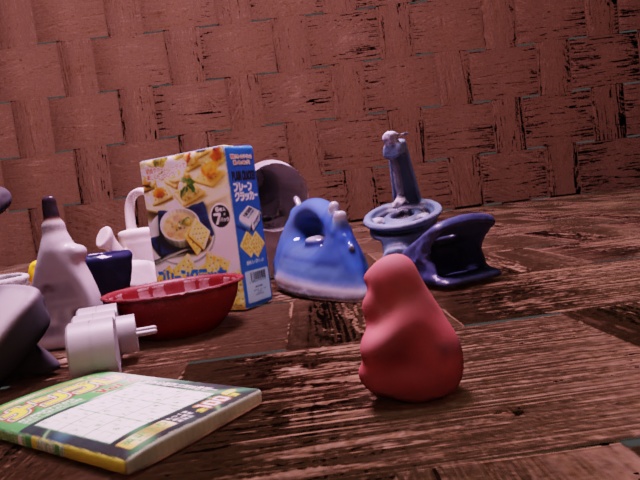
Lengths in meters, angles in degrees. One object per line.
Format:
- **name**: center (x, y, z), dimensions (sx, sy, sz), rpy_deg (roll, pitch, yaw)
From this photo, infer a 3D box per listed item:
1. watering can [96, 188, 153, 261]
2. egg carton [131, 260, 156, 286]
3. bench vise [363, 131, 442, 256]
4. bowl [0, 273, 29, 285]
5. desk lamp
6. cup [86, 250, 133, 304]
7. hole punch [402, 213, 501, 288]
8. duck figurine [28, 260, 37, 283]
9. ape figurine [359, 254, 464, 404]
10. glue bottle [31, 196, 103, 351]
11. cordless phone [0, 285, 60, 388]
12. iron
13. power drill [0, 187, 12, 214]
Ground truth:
- **watering can**: center (-0.329, -0.001, 1.072), dimensions (0.100, 0.194, 0.173), rpy_deg (-6, 4, 15)
- **egg carton**: center (-0.332, 0.074, 0.918), dimensions (0.151, 0.069, 0.107), rpy_deg (-10, 5, -39)
- **bench vise**: center (0.127, -0.059, 0.916), dimensions (0.121, 0.220, 0.207), rpy_deg (-7, 4, 4)
- **bowl**: center (-0.520, 0.099, 0.853), dimensions (0.167, 0.075, 0.167), rpy_deg (-7, 4, 1)
- **desk lamp**: center (-0.100, -0.037, 1.047), dimensions (0.118, 0.213, 0.202), rpy_deg (-9, 5, -21)
- **cup**: center (-0.315, 0.067, 0.797), dimensions (0.118, 0.095, 0.091), rpy_deg (-11, 6, -41)
- **hole punch**: center (0.167, 0.013, 0.755), dimensions (0.109, 0.091, 0.100), rpy_deg (-9, 5, -28)
- **duck figurine**: center (-0.497, 0.078, 1.024), dimensions (0.077, 0.086, 0.104), rpy_deg (-7, 4, -6)
- **ape figurine**: center (0.051, 0.054, 0.369), dimensions (0.075, 0.092, 0.078), rpy_deg (-3, 6, 42)
- **glue bottle**: center (-0.294, 0.036, 0.651), dimensions (0.078, 0.173, 0.037), rpy_deg (-7, 4, 2)
- **cordless phone**: center (-0.317, 0.041, 0.531), dimensions (0.147, 0.185, 0.094), rpy_deg (-4, 6, 39)
- **iron**: center (0.007, 0.003, 0.811), dimensions (0.119, 0.141, 0.257), rpy_deg (-9, 4, -20)
- **power drill**: center (-0.470, 0.033, 0.748), dimensions (0.075, 0.208, 0.230), rpy_deg (-7, 4, 4)
